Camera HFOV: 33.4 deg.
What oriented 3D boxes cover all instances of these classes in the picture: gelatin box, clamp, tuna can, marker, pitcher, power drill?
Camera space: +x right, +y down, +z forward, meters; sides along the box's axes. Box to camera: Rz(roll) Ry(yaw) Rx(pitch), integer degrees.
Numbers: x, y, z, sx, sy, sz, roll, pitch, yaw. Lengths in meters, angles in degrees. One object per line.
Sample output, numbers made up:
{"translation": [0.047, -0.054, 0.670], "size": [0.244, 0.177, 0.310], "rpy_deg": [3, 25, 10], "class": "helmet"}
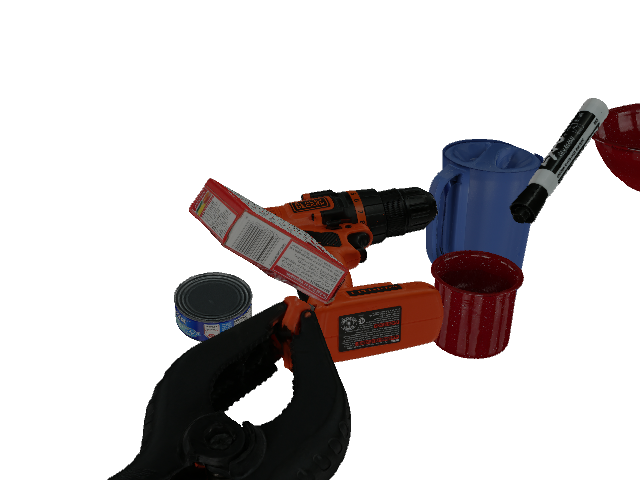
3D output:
{"translation": [-0.034, 0.001, 0.689], "size": [0.089, 0.030, 0.073], "rpy_deg": [31, 5, -30], "class": "gelatin box"}
{"translation": [-0.029, 0.090, 0.387], "size": [0.120, 0.039, 0.171], "rpy_deg": [24, 49, 17], "class": "clamp"}
{"translation": [-0.118, 0.074, 1.175], "size": [0.086, 0.034, 0.086], "rpy_deg": [1, 36, -1], "class": "tuna can"}
{"translation": [0.164, -0.055, 0.735], "size": [0.020, 0.020, 0.121], "rpy_deg": [0, 42, 49], "class": "marker"}
{"translation": [0.213, -0.007, 1.448], "size": [0.149, 0.243, 0.145], "rpy_deg": [5, 23, 3], "class": "pitcher"}
{"translation": [0.035, 0.018, 0.892], "size": [0.184, 0.057, 0.188], "rpy_deg": [-11, 32, -12], "class": "power drill"}

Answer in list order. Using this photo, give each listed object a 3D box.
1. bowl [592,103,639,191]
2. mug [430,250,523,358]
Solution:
{"translation": [0.324, -0.081, 0.974], "size": [0.162, 0.055, 0.162], "rpy_deg": [-5, 22, 2], "class": "bowl"}
{"translation": [0.153, 0.061, 1.098], "size": [0.093, 0.081, 0.117], "rpy_deg": [-3, 28, -10], "class": "mug"}
